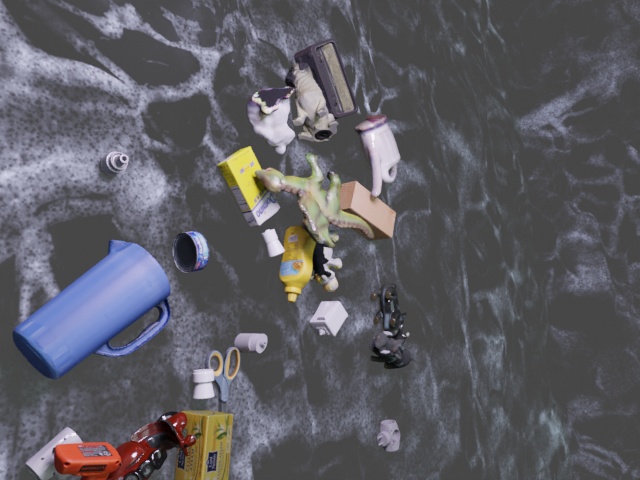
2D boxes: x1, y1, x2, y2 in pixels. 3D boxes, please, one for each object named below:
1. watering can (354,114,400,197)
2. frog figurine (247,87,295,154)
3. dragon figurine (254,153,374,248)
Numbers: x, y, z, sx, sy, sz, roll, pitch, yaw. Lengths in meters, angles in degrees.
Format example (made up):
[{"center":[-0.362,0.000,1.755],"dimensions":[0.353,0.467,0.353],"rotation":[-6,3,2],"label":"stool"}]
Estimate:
[{"center":[0.182,-0.273,1.613],"dimensions":[0.222,0.103,0.354],"rotation":[67,24,-15],"label":"watering can"},{"center":[-0.123,-0.308,1.336],"dimensions":[0.155,0.123,0.141],"rotation":[89,15,-49],"label":"frog figurine"},{"center":[0.004,-0.066,1.314],"dimensions":[0.406,0.120,0.249],"rotation":[39,34,-21],"label":"dragon figurine"}]
